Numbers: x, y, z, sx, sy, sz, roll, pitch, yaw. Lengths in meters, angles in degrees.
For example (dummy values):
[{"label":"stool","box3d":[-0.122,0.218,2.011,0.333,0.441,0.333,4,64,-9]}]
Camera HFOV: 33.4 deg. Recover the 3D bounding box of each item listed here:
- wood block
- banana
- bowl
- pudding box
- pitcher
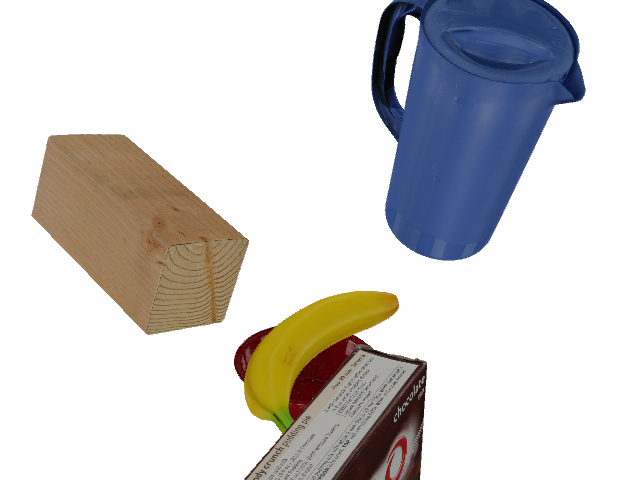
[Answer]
[{"label":"wood block","box3d":[-0.170,-0.012,0.981,0.090,0.091,0.206,-6,34,-45]},{"label":"banana","box3d":[-0.007,0.085,0.821,0.070,0.037,0.197,30,38,11]},{"label":"bowl","box3d":[-0.016,0.157,1.190,0.162,0.055,0.162,2,27,-1]},{"label":"pudding box","box3d":[0.007,0.111,0.456,0.039,0.090,0.113,15,34,22]},{"label":"pitcher","box3d":[0.122,-0.102,0.957,0.145,0.149,0.243,-2,-41,-13]}]
